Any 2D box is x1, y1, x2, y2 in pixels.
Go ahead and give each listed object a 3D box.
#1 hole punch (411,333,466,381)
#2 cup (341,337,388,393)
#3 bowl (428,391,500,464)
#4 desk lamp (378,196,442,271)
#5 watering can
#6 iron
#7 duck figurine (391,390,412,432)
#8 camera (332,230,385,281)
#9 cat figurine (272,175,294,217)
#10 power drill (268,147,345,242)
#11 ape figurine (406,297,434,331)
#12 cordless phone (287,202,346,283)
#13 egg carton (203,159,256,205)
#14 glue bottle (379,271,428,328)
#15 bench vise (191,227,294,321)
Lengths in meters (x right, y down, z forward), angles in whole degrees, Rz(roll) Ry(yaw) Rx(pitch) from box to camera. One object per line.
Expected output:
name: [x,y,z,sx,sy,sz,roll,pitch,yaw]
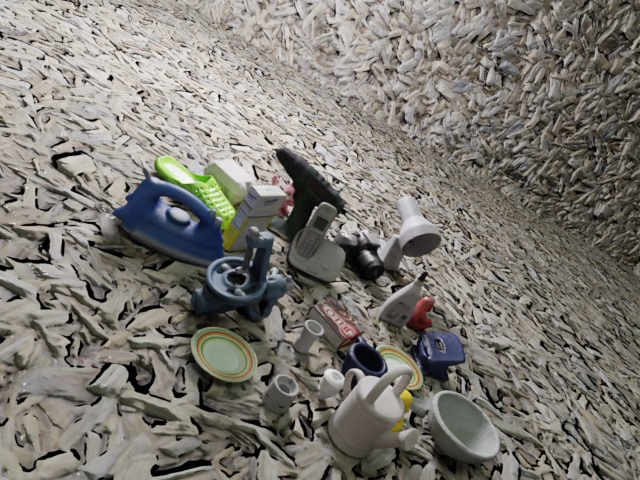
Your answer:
hole punch: [0.289,0.276,1.400,0.101,0.091,0.108,23,28,-20]
cup: [0.075,0.264,1.175,0.092,0.095,0.117,21,29,-24]
bowl: [0.287,0.403,1.198,0.168,0.074,0.167,26,27,-14]
desk lamp: [0.241,-0.010,1.697,0.118,0.213,0.202,13,32,-35]
watering can: [0.108,0.302,1.034,0.172,0.194,0.101,40,27,14]
iron: [-0.298,-0.047,1.233,0.259,0.141,0.118,27,27,-13]
duck figurine: [0.146,0.336,1.142,0.077,0.086,0.105,46,29,25]
camera: [0.120,0.039,1.605,0.144,0.100,0.136,13,33,-36]
cat figurine: [-0.097,-0.133,1.634,0.127,0.117,0.067,41,27,15]
power drill: [-0.060,-0.107,1.529,0.229,0.208,0.076,32,26,-2]
ape figurine: [0.269,0.190,1.523,0.076,0.092,0.077,17,30,-30]
cordless phone: [0.013,0.005,1.446,0.148,0.185,0.094,25,27,-15]
egg carton: [-0.245,-0.162,1.572,0.150,0.069,0.107,41,27,16]
glue bottle: [0.224,0.145,1.457,0.078,0.173,0.037,27,26,-11]
bench vise: [-0.134,0.059,1.146,0.121,0.219,0.208,44,28,22]
